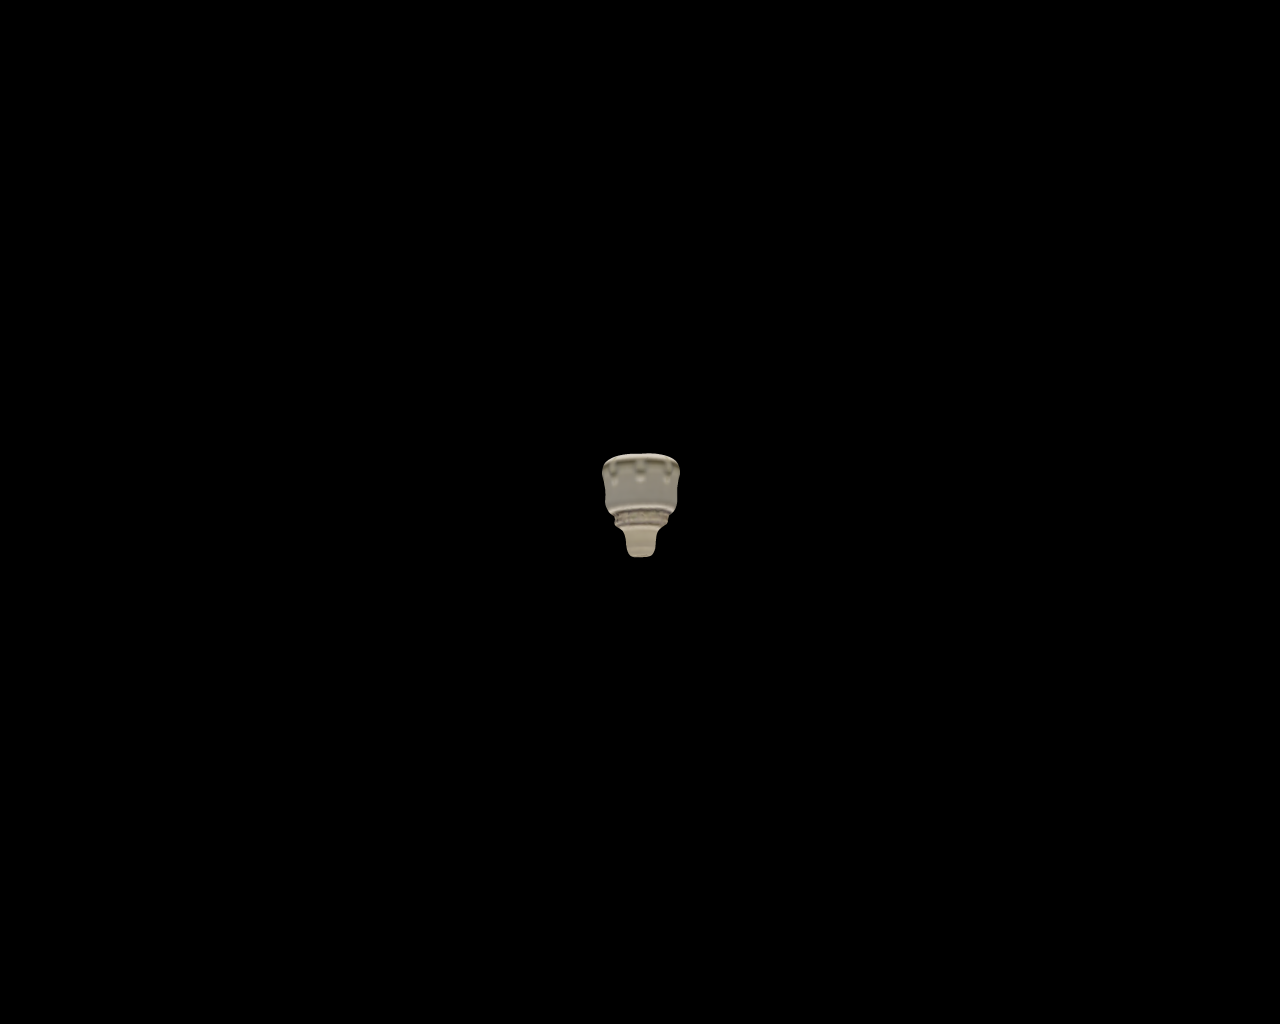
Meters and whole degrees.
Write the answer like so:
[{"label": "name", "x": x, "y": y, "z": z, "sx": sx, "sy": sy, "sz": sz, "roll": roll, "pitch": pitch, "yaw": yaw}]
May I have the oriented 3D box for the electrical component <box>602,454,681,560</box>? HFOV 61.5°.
[{"label": "electrical component", "x": 0.001, "y": -0.003, "z": 0.650, "sx": 0.048, "sy": 0.062, "sz": 0.048, "roll": 0, "pitch": -9, "yaw": 0}]
